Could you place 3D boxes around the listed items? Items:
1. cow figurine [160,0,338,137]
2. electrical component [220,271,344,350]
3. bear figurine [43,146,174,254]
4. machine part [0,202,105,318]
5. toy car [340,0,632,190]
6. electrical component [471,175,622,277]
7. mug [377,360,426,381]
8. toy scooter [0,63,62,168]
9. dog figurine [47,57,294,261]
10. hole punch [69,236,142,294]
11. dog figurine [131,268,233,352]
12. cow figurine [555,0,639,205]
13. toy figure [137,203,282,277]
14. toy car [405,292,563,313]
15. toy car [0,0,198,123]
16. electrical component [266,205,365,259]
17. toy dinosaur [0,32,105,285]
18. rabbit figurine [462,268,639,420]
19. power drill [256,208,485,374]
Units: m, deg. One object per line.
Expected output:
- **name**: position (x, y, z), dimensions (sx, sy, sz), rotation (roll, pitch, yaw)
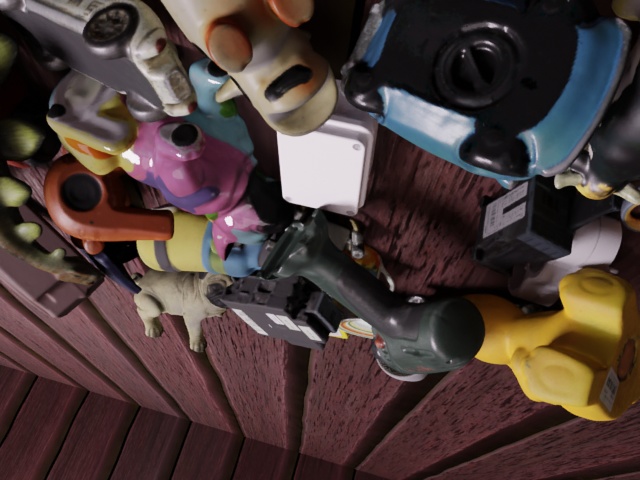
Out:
- **cow figurine**: position (-0.056, -0.146, 0.336), dimensions (0.194, 0.085, 0.127), rotation (51, 180, -28)
- **electrical component**: position (-0.041, 0.088, 0.688), dimensions (0.134, 0.058, 0.114), rotation (4, 149, 32)
- **bear figurine**: position (-0.245, -0.045, 0.614), dimensions (0.132, 0.120, 0.196), rotation (-9, -179, -19)
- **machine part**: position (-0.391, 0.011, 0.717), dimensions (0.201, 0.087, 0.201), rotation (46, 161, -11)
- **toy car**: position (0.099, -0.093, 0.343), dimensions (0.162, 0.109, 0.103), rotation (24, 180, 28)
- **electrical component**: position (0.186, -0.020, 0.452), dimensions (0.048, 0.075, 0.119), rotation (25, 155, -14)
- **mug**: position (0.148, 0.181, 0.834), dimensions (0.110, 0.081, 0.107), rotation (0, 159, 16)
- **toy scooter**: position (-0.344, -0.146, 0.520), dimensions (0.135, 0.075, 0.183), rotation (11, 148, 10)
- **dog figurine**: position (-0.124, -0.065, 0.512), dimensions (0.192, 0.108, 0.219), rotation (10, 153, 10)
- **hole punch**: position (-0.295, 0.009, 0.755), dimensions (0.116, 0.092, 0.142), rotation (11, 155, 18)
- **dog figurine**: position (-0.194, 0.059, 0.797), dimensions (0.172, 0.121, 0.190), rotation (20, 137, -11)
- **cow figurine**: position (0.196, -0.070, 0.336), dimensions (0.068, 0.098, 0.167), rotation (7, 150, 5)
- **toy figure**: position (-0.136, 0.004, 0.654), dimensions (0.180, 0.089, 0.082), rotation (12, 144, 14)
- **toy car**: position (0.196, 0.091, 0.666), dimensions (0.202, 0.053, 0.089), rotation (1, 167, 31)
- **toy car**: position (-0.166, -0.148, 0.389), dimensions (0.202, 0.056, 0.073), rotation (29, 160, 24)
- **electrical component**: position (0.000, -0.001, 0.599), dimensions (0.102, 0.078, 0.045), rotation (27, -175, -7)
- **toy dinosaur**: position (-0.346, -0.132, 0.414), dimensions (0.198, 0.105, 0.471), rotation (-35, 108, 28)
- **rabbit figurine**: position (0.211, 0.094, 0.519), dimensions (0.173, 0.122, 0.162), rotation (10, 164, 44)
- **power drill**: position (0.040, 0.066, 0.538), dimensions (0.207, 0.086, 0.232), rotation (41, 162, -8)
